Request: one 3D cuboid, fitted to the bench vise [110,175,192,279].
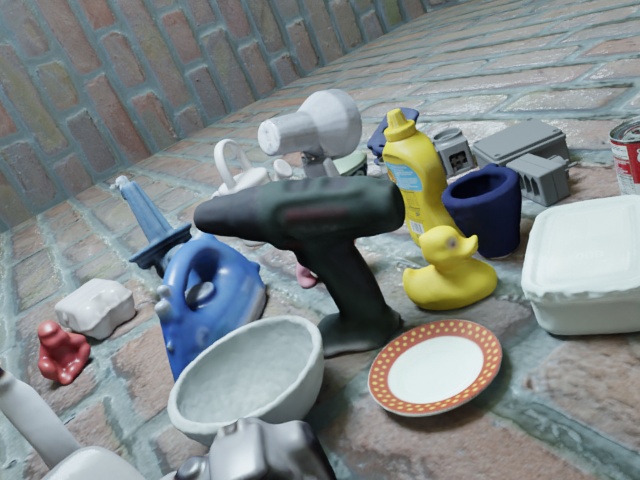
[{"bbox_3d":[-0.254,-0.012,0.953,0.206,0.220,0.122,-2,31,43],"label":"bench vise"}]

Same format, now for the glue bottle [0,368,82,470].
[{"bbox_3d":[-0.314,0.191,0.620,0.077,0.173,0.037,0,33,46],"label":"glue bottle"}]

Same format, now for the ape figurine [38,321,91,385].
[{"bbox_3d":[-0.400,0.165,0.876,0.078,0.092,0.076,-33,24,-20],"label":"ape figurine"}]

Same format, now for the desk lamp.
[{"bbox_3d":[-0.007,-0.129,0.973,0.117,0.214,0.204,0,33,46],"label":"desk lamp"}]

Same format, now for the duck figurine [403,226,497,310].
[{"bbox_3d":[0.138,0.026,0.645,0.104,0.086,0.077,-14,25,25],"label":"duck figurine"}]

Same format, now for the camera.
[{"bbox_3d":[-0.057,0.208,0.416,0.143,0.101,0.136,-26,22,-2],"label":"camera"}]

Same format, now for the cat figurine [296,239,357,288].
[{"bbox_3d":[0.007,0.003,0.789,0.127,0.118,0.067,-4,30,41],"label":"cat figurine"}]

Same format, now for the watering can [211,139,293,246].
[{"bbox_3d":[-0.128,-0.098,1.052,0.172,0.194,0.101,-22,22,5],"label":"watering can"}]

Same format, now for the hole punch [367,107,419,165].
[{"bbox_3d":[0.150,-0.207,1.148,0.101,0.091,0.108,-33,24,-19],"label":"hole punch"}]

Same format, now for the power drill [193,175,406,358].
[{"bbox_3d":[-0.005,0.024,0.631,0.229,0.209,0.075,-16,24,21],"label":"power drill"}]

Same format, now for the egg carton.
[{"bbox_3d":[-0.394,0.120,1.001,0.149,0.069,0.107,0,33,46],"label":"egg carton"}]

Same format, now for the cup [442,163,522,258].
[{"bbox_3d":[0.208,-0.034,0.697,0.091,0.095,0.118,-9,27,33],"label":"cup"}]

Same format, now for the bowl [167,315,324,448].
[{"bbox_3d":[-0.062,0.154,0.577,0.167,0.075,0.167,-21,22,9],"label":"bowl"}]

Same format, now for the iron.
[{"bbox_3d":[-0.164,0.079,0.763,0.118,0.142,0.258,-18,23,16],"label":"iron"}]

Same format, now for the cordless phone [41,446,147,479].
[{"bbox_3d":[-0.234,0.215,0.471,0.093,0.185,0.148,-8,28,36],"label":"cordless phone"}]
